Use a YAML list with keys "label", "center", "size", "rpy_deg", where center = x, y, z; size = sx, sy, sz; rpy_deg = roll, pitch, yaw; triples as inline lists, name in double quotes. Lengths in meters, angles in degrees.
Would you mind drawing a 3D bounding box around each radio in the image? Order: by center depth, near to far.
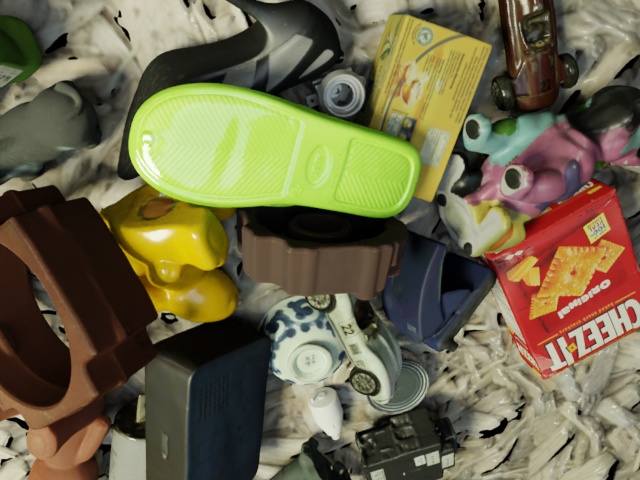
- label: "radio"
  center: [-0.130, 0.210, 0.631]
  size: [0.073, 0.131, 0.229]
  rpy_deg: [21, 116, 30]

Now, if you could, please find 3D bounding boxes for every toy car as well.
- label: "toy car"
  center: [0.216, -0.231, 0.556]
  size: [0.089, 0.053, 0.201]
  rpy_deg: [-16, 115, 1]
- label: "toy car"
  center: [0.043, 0.096, 0.626]
  size: [0.056, 0.073, 0.201]
  rpy_deg: [-22, 102, 29]

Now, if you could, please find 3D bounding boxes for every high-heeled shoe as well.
- label: "high-heeled shoe"
  center: [-0.093, -0.140, 0.543]
  size: [0.145, 0.086, 0.248]
  rpy_deg: [17, 126, -42]

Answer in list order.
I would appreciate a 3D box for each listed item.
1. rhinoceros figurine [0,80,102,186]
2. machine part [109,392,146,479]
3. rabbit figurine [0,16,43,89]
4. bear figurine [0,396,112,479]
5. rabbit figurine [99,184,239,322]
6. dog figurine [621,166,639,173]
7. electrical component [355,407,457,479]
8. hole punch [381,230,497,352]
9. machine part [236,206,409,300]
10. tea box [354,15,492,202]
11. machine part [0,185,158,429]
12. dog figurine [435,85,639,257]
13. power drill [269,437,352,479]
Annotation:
- label: "rhinoceros figurine"
  center: [-0.295, -0.078, 0.498]
  size: [0.190, 0.112, 0.073]
  rpy_deg: [-30, 114, -6]
- label: "machine part"
  center: [-0.227, 0.292, 0.679]
  size: [0.079, 0.079, 0.243]
  rpy_deg: [7, 112, -13]
- label: "rabbit figurine"
  center: [-0.354, -0.185, 0.436]
  size: [0.121, 0.159, 0.170]
  rpy_deg: [-34, 98, 15]
- label: "bear figurine"
  center: [-0.317, 0.251, 0.625]
  size: [0.120, 0.132, 0.195]
  rpy_deg: [20, 106, 15]
- label: "rabbit figurine"
  center: [-0.150, 0.031, 0.570]
  size: [0.162, 0.122, 0.173]
  rpy_deg: [-19, 133, 1]
- label: "dog figurine"
  center: [0.444, -0.136, 0.574]
  size: [0.121, 0.172, 0.190]
  rpy_deg: [3, 119, -23]
- label: "electrical component"
  center: [0.120, 0.287, 0.731]
  size: [0.134, 0.058, 0.114]
  rpy_deg: [-15, 135, -3]
- label: "hole punch"
  center: [0.118, 0.053, 0.616]
  size: [0.092, 0.142, 0.115]
  rpy_deg: [34, 89, -22]
- label: "machine part"
  center: [-0.001, -0.002, 0.549]
  size: [0.179, 0.179, 0.056]
  rpy_deg: [1, 115, -10]
- label: "tea box"
  center: [0.095, -0.136, 0.564]
  size: [0.098, 0.068, 0.169]
  rpy_deg: [15, 108, -15]
- label: "machine part"
  center: [-0.264, 0.065, 0.518]
  size: [0.201, 0.087, 0.201]
  rpy_deg: [-31, 92, 34]
- label: "dog figurine"
  center: [0.257, -0.079, 0.594]
  size: [0.219, 0.109, 0.191]
  rpy_deg: [-13, 144, -21]
- label: "power drill"
  center: [-0.053, 0.381, 0.752]
  size: [0.207, 0.086, 0.231]
  rpy_deg: [-33, 113, 12]
